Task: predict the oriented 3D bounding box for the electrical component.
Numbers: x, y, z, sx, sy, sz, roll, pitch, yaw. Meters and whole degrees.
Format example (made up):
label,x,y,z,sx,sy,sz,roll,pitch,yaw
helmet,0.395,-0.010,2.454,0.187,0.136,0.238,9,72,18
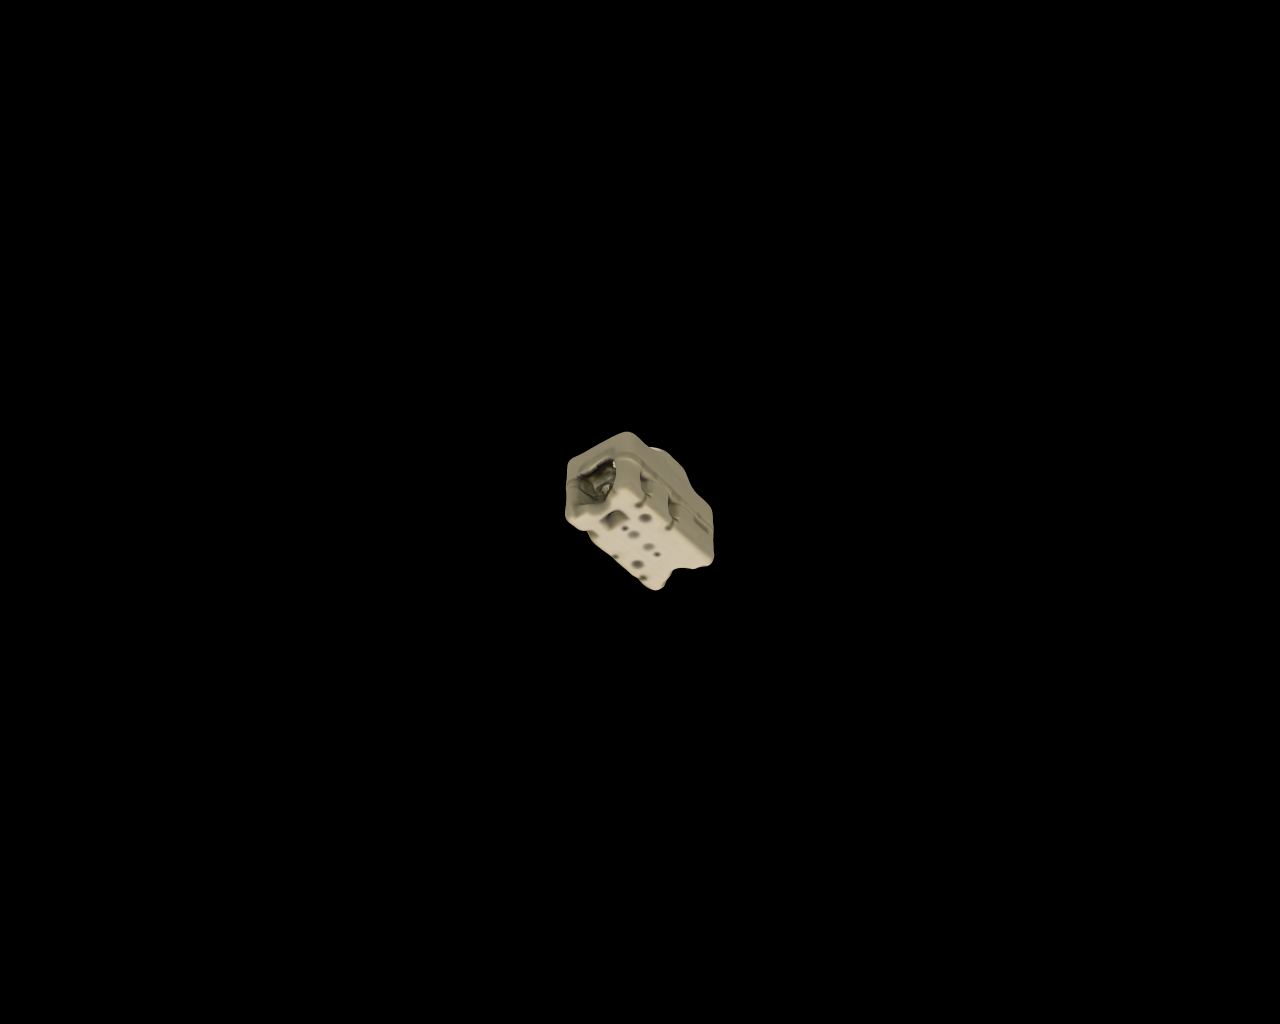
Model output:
label,x,y,z,sx,sy,sz,roll,pitch,yaw
electrical component,0.001,-0.003,0.650,0.050,0.056,0.089,-27,-49,26
